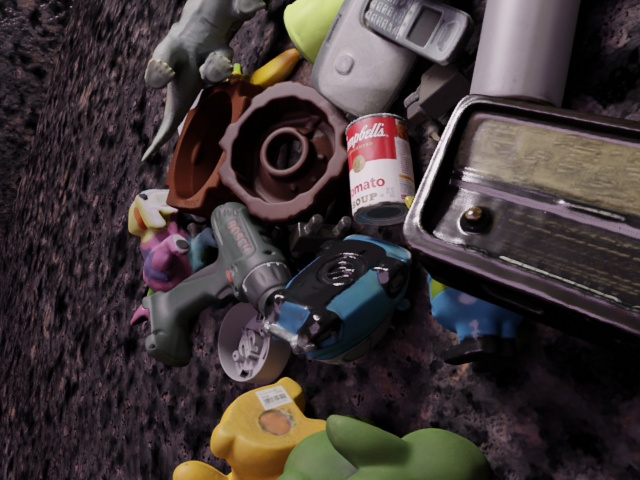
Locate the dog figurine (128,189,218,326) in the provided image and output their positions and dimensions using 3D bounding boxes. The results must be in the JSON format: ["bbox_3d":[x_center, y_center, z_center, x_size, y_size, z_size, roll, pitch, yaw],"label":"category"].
[{"bbox_3d":[-0.264,0.047,0.899,0.192,0.108,0.219,45,122,19],"label":"dog figurine"}]

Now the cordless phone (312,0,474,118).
[{"bbox_3d":[0.078,-0.184,0.552,0.146,0.088,0.184,-61,34,20],"label":"cordless phone"}]

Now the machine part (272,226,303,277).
[{"bbox_3d":[-0.042,0.041,0.698,0.084,0.039,0.139,-53,43,20],"label":"machine part"}]

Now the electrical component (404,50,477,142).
[{"bbox_3d":[0.130,-0.146,0.536,0.102,0.045,0.078,-40,23,34],"label":"electrical component"}]

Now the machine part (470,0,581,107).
[{"bbox_3d":[0.179,-0.189,0.457,0.079,0.079,0.243,10,87,51],"label":"machine part"}]

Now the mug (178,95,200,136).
[{"bbox_3d":[-0.215,-0.193,0.938,0.110,0.081,0.107,-14,77,51],"label":"mug"}]

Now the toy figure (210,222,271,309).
[{"bbox_3d":[-0.122,0.032,0.785,0.064,0.058,0.154,36,111,9],"label":"toy figure"}]

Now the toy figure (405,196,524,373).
[{"bbox_3d":[0.134,0.016,0.458,0.089,0.082,0.180,-18,58,26],"label":"toy figure"}]

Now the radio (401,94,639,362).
[{"bbox_3d":[0.176,-0.006,0.351,0.230,0.073,0.131,22,79,36],"label":"radio"}]

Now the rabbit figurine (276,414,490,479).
[{"bbox_3d":[0.055,0.198,0.471,0.170,0.159,0.121,-23,52,28],"label":"rabbit figurine"}]

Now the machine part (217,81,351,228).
[{"bbox_3d":[-0.038,-0.103,0.661,0.180,0.056,0.179,-5,76,19],"label":"machine part"}]

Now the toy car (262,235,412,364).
[{"bbox_3d":[0.026,0.072,0.549,0.109,0.162,0.102,15,136,44],"label":"toy car"}]

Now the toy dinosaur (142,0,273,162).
[{"bbox_3d":[-0.161,-0.310,0.795,0.404,0.131,0.192,-52,15,12],"label":"toy dinosaur"}]

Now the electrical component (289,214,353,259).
[{"bbox_3d":[-0.001,-0.002,0.638,0.094,0.063,0.021,126,142,-55],"label":"electrical component"}]

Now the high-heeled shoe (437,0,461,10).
[{"bbox_3d":[0.145,-0.361,0.576,0.145,0.086,0.248,-24,79,10],"label":"high-heeled shoe"}]

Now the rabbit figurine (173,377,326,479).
[{"bbox_3d":[-0.073,0.268,0.608,0.122,0.162,0.173,38,128,35],"label":"rabbit figurine"}]

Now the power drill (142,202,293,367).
[{"bbox_3d":[-0.127,0.072,0.671,0.207,0.086,0.232,-42,47,20],"label":"power drill"}]

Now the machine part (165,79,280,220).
[{"bbox_3d":[-0.144,-0.129,0.812,0.202,0.087,0.201,9,81,52],"label":"machine part"}]
